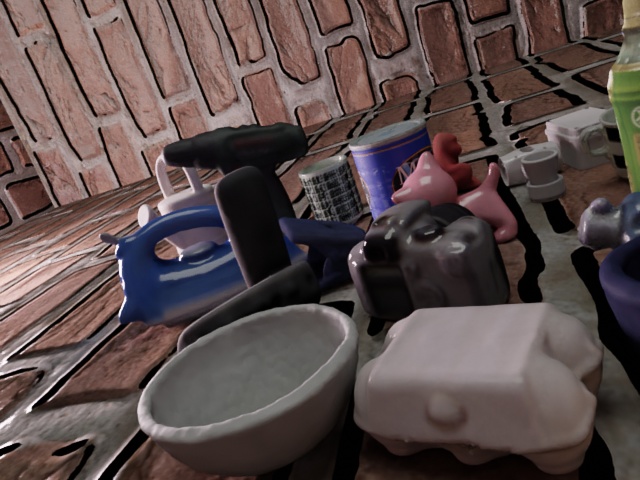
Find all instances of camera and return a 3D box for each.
[{"bbox_3d":[0.115,0.005,0.560,0.142,0.101,0.137,-4,23,43],"label":"camera"}]

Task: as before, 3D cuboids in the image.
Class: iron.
[{"bbox_3d":[-0.155,0.014,0.768,0.258,0.141,0.118,-22,17,-8],"label":"iron"}]

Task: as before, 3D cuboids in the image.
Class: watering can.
[{"bbox_3d":[-0.233,-0.060,0.997,0.100,0.194,0.173,-13,18,21],"label":"watering can"}]

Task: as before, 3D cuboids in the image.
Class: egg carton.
[{"bbox_3d":[0.097,0.091,0.363,0.149,0.069,0.107,-8,20,34],"label":"egg carton"}]

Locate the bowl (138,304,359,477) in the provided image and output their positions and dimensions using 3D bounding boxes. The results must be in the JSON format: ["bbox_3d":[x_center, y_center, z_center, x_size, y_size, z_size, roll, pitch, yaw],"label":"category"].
[{"bbox_3d":[-0.043,0.119,0.425,0.167,0.075,0.167,-18,17,6],"label":"bowl"}]

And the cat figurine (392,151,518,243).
[{"bbox_3d":[0.150,-0.048,0.657,0.127,0.118,0.067,-17,17,9],"label":"cat figurine"}]

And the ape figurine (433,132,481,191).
[{"bbox_3d":[0.199,-0.120,0.876,0.076,0.092,0.078,-13,18,22],"label":"ape figurine"}]

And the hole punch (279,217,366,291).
[{"bbox_3d":[0.007,0.003,0.708,0.101,0.091,0.108,-23,17,-9],"label":"hole punch"}]

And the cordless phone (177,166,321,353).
[{"bbox_3d":[-0.081,0.035,0.539,0.148,0.185,0.093,-31,20,-32],"label":"cordless phone"}]

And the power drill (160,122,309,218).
[{"bbox_3d":[-0.116,-0.089,0.931,0.229,0.209,0.075,-20,17,-1],"label":"power drill"}]

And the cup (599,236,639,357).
[{"bbox_3d":[0.225,0.046,0.315,0.117,0.095,0.092,-12,18,24],"label":"cup"}]

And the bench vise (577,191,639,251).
[{"bbox_3d":[0.268,-0.046,0.339,0.207,0.220,0.121,-18,17,5],"label":"bench vise"}]
